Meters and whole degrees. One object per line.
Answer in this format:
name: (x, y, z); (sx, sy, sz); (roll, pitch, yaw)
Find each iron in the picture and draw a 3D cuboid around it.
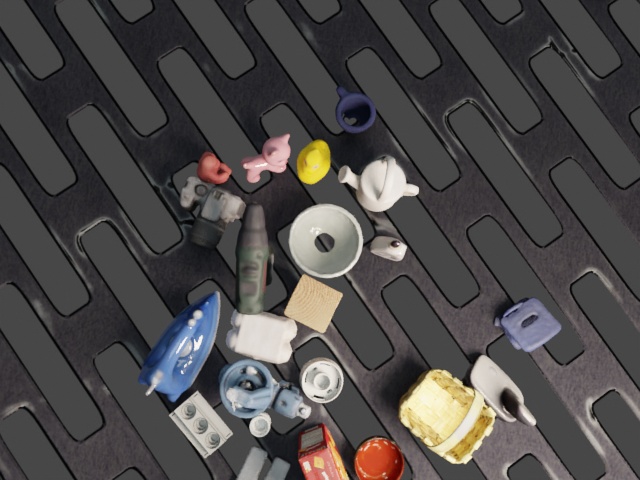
iron: (-0.297, 0.221, 1.236); (0.118, 0.141, 0.258); (29, 84, 1)

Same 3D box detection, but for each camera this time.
camera: (-0.256, -0.057, 1.284); (0.143, 0.100, 0.137); (23, 84, 0)

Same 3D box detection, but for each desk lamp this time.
desk lamp: (-0.152, 0.558, 1.175); (0.118, 0.213, 0.203); (25, 84, 0)

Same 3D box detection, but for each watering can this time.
watering can: (0.130, -0.125, 1.261); (0.173, 0.194, 0.101); (-11, 85, -3)

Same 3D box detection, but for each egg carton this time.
egg carton: (-0.131, 0.214, 1.280); (0.150, 0.069, 0.107); (13, 84, -1)

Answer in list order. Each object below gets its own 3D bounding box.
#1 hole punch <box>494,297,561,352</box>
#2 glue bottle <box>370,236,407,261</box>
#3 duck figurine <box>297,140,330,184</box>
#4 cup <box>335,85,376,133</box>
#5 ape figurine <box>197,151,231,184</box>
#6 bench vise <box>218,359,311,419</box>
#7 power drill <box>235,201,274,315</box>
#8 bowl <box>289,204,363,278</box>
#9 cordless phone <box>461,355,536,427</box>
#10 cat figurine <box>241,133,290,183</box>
hole punch: (0.469, 0.191, 1.298); (0.109, 0.091, 0.101); (-34, 87, -5)
glue bottle: (0.157, 0.016, 1.260); (0.078, 0.173, 0.037); (21, 84, 0)
duck figurine: (-0.014, -0.186, 1.315); (0.077, 0.086, 0.105); (24, 84, 0)
cup: (0.071, -0.294, 1.324); (0.092, 0.095, 0.118); (-34, 87, -5)
ape figurine: (-0.246, -0.167, 1.299); (0.076, 0.092, 0.078); (-19, 86, -4)
bench vise: (-0.119, 0.315, 1.196); (0.207, 0.219, 0.121); (4, 84, -2)
power drill: (-0.142, 0.044, 1.226); (0.075, 0.208, 0.230); (2, 85, -2)
bowl: (0.012, 0.005, 1.304); (0.167, 0.074, 0.167); (0, 85, -2)
cordless phone: (0.392, 0.329, 1.235); (0.147, 0.185, 0.094); (44, 85, 2)
cat figurine: (-0.118, -0.188, 1.294); (0.128, 0.117, 0.067); (-24, 86, -4)
